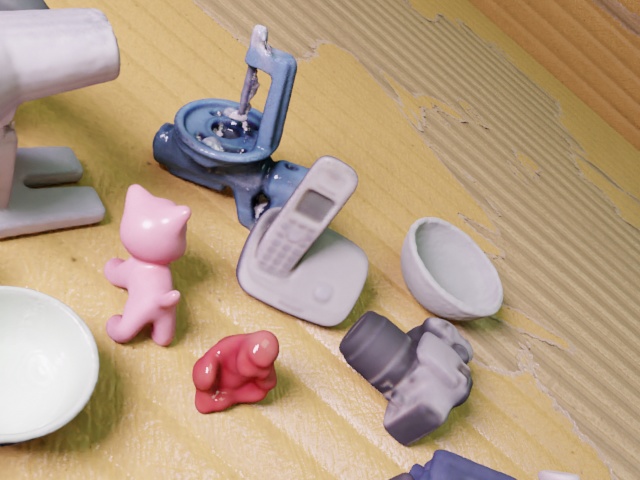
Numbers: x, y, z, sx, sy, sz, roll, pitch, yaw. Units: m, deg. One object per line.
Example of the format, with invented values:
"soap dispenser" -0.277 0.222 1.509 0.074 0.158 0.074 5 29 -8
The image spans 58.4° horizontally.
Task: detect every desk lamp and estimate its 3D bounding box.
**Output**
"desk lamp" -0.264 -0.103 0.471 0.204 0.213 0.118 -15 64 -47

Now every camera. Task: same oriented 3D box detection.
"camera" 0.101 0.131 0.653 0.137 0.100 0.143 41 37 -1

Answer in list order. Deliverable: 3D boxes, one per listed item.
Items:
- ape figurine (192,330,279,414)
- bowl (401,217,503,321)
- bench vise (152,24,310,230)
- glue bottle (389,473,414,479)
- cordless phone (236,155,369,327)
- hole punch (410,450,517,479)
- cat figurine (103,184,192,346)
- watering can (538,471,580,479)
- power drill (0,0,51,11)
"ape figurine" -0.070 0.114 0.528 0.078 0.092 0.076 30 39 -14
"bowl" 0.173 0.053 0.814 0.168 0.074 0.167 24 41 -22
"bench vise" -0.065 -0.126 0.661 0.208 0.219 0.121 20 43 -26
"glue bottle" 0.016 0.216 0.439 0.037 0.173 0.078 32 38 -12
"cordless phone" 0.006 0.002 0.627 0.148 0.184 0.094 25 40 -21
"hole punch" 0.137 0.268 0.560 0.101 0.091 0.109 39 38 -4
"cat figurine" -0.152 0.017 0.530 0.067 0.117 0.127 6 50 -37
"watering can" 0.244 0.307 0.531 0.101 0.193 0.172 -9 60 -45
"power drill" -0.345 -0.189 0.488 0.230 0.208 0.075 28 40 -18
